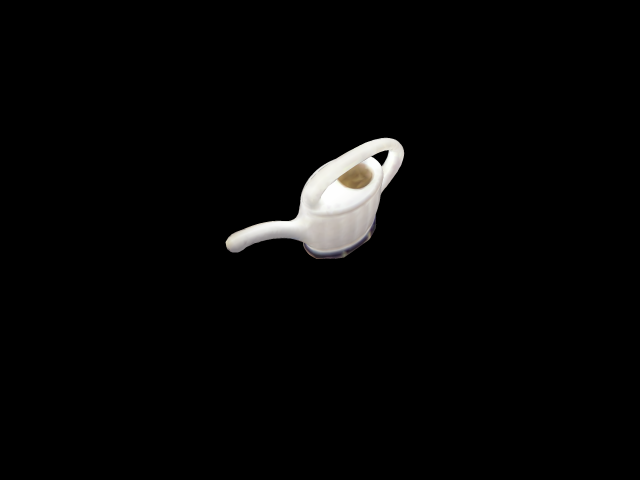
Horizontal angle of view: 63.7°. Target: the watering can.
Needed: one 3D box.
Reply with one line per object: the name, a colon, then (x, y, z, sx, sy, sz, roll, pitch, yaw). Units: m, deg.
watering can: (0.003, -0.043, 0.850, 0.351, 0.105, 0.219, -34, -26, -20)
